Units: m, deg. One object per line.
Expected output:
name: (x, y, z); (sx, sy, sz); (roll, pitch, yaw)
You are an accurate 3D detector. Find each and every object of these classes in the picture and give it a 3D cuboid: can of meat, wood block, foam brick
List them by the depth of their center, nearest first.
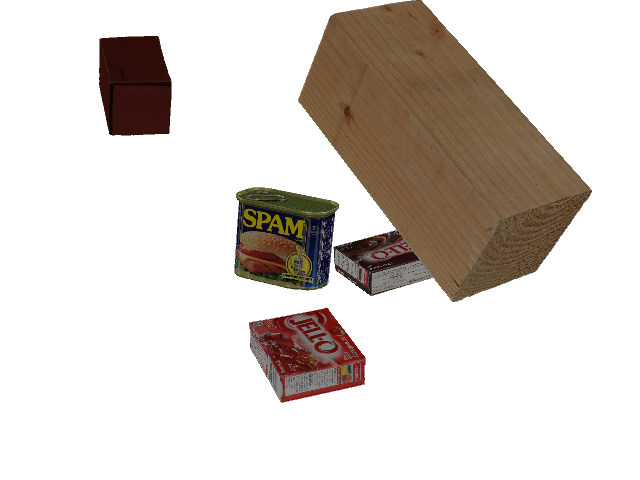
wood block: (0.083, -0.070, 0.770); (0.090, 0.206, 0.091); (-17, -32, -33)
foam brick: (-0.158, -0.132, 0.907); (0.053, 0.051, 0.078); (-4, 41, -15)
can of meat: (-0.037, -0.001, 1.072); (0.102, 0.084, 0.057); (12, 18, 23)

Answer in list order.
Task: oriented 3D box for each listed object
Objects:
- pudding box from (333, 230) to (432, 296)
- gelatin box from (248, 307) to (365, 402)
pudding box: (0.086, 0.026, 1.355); (0.113, 0.039, 0.090); (-17, 27, -25)
gelatin box: (-0.012, 0.092, 0.883); (0.073, 0.030, 0.089); (-9, 28, -17)
